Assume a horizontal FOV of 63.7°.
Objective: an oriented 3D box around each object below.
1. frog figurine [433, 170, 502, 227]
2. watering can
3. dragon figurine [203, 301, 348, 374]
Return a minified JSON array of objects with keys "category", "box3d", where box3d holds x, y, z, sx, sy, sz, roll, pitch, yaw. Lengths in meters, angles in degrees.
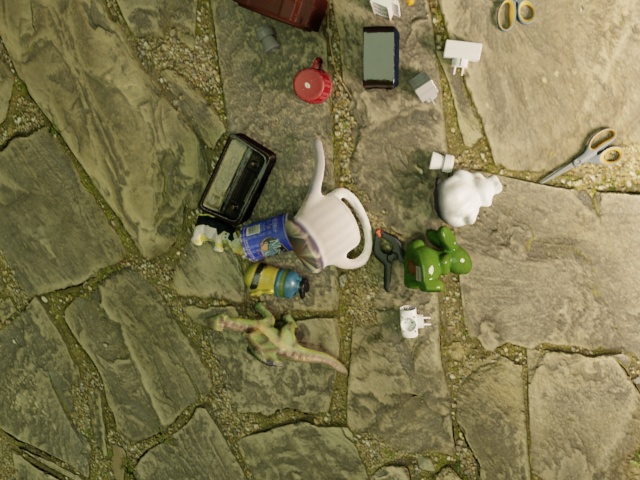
[{"category":"frog figurine","box3d":[0.362,-0.104,1.258,0.159,0.122,0.138,-8,82,25]},{"category":"watering can","box3d":[0.004,-0.066,1.311,0.227,0.103,0.345,-34,101,-25]},{"category":"dragon figurine","box3d":[-0.118,0.288,1.374,0.411,0.244,0.121,26,102,7]}]
